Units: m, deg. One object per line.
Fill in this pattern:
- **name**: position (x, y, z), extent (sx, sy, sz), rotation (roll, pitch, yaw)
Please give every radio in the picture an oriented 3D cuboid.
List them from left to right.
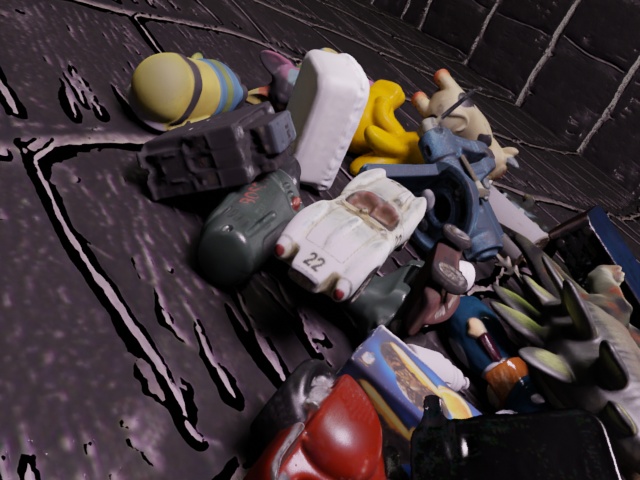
- **radio**: position (0.462, 0.062, 0.852), extent (0.131, 0.073, 0.229), rotation (-12, 70, -51)

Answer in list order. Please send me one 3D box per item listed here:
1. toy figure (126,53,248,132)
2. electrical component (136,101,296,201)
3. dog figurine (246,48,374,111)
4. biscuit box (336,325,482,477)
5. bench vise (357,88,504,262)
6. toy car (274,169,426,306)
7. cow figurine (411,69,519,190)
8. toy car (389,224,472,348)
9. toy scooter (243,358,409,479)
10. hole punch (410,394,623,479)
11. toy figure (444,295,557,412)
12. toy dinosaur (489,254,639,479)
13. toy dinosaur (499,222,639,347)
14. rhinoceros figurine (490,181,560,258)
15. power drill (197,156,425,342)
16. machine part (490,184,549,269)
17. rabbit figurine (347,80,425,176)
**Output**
- **toy figure**: position (-0.154, -0.183, 0.650), extent (0.082, 0.089, 0.180), rotation (33, 29, 16)
- **electrical component**: position (-0.093, -0.091, 0.528), extent (0.134, 0.058, 0.115), rotation (-9, 24, 16)
- **dog figurine**: position (-0.028, -0.258, 0.884), extent (0.219, 0.108, 0.192), rotation (2, 42, -40)
- **biscuit box**: position (0.096, 0.159, 0.402), extent (0.203, 0.062, 0.059), rotation (39, 30, 12)
- **bench vise**: position (0.137, -0.073, 0.694), extent (0.240, 0.129, 0.223), rotation (-3, 75, -31)
- **toy car**: position (0.034, -0.010, 0.458), extent (0.073, 0.056, 0.202), rotation (36, 32, 11)
- **cow figurine**: position (0.234, -0.161, 0.836), extent (0.194, 0.085, 0.127), rotation (31, 30, -45)
- **toy car**: position (0.123, 0.047, 0.561), extent (0.053, 0.089, 0.202), rotation (34, 22, 4)
- **toy scooter**: position (0.002, 0.155, 0.299), extent (0.135, 0.075, 0.184), rotation (38, 32, 9)
- **hole punch**: position (0.113, 0.167, 0.311), extent (0.092, 0.116, 0.142), rotation (63, 24, -50)
- **toy figure**: position (0.179, 0.126, 0.544), extent (0.064, 0.057, 0.155), rotation (17, 33, -36)
- **toy dinosaur**: position (0.265, 0.112, 0.540), extent (0.198, 0.105, 0.471), rotation (50, 10, -5)
- **toy dinosaur**: position (0.382, 0.129, 0.699), extent (0.405, 0.131, 0.192), rotation (33, 27, 12)
- **rhinoceros figurine**: position (0.344, -0.037, 0.962), extent (0.112, 0.073, 0.190), rotation (-19, 58, -43)
- **power drill**: position (-0.001, -0.002, 0.536), extent (0.207, 0.086, 0.232), rotation (39, 30, 2)
- **machine part**: position (0.287, -0.035, 0.884), extent (0.079, 0.079, 0.243), rotation (-1, 42, -47)
- **rabbit figurine**: position (0.111, -0.160, 0.842), extent (0.173, 0.121, 0.162), rotation (36, 38, 20)
